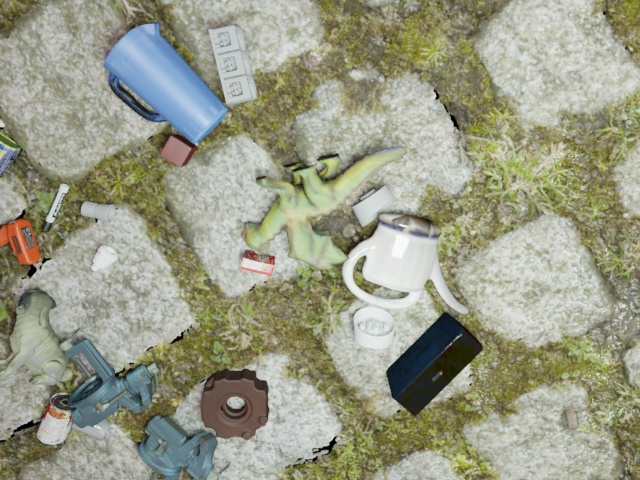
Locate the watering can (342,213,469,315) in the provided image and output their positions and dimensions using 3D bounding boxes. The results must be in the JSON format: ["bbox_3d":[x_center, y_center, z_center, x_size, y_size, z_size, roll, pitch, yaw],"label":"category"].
[{"bbox_3d":[0.221,0.058,1.194,0.347,0.105,0.222,12,101,-18],"label":"watering can"}]

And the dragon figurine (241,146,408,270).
[{"bbox_3d":[0.003,-0.057,1.129,0.409,0.123,0.241,-8,101,17],"label":"dragon figurine"}]
